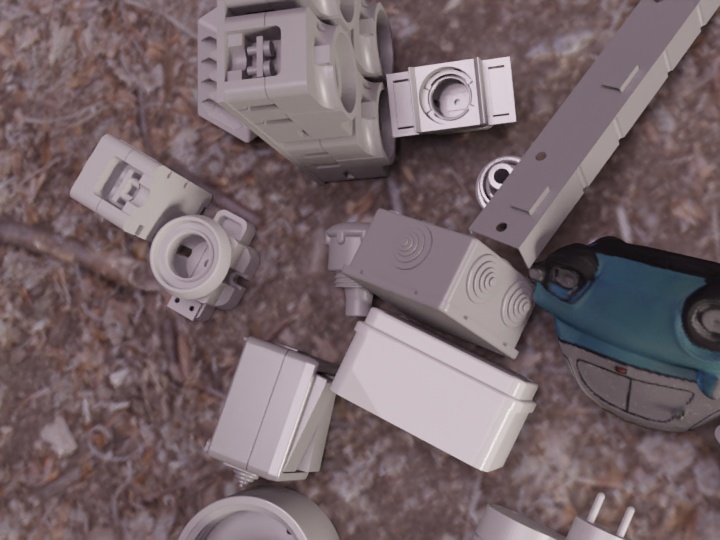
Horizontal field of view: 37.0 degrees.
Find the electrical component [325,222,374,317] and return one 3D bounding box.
[{"bbox_3d":[0.000,0.000,0.715,0.048,0.048,0.062,1,87,16],"label":"electrical component"}]

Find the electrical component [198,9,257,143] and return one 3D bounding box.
[{"bbox_3d":[-0.071,-0.147,0.749,0.047,0.083,0.075,31,52,18],"label":"electrical component"}]

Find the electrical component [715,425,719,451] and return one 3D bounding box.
[{"bbox_3d":[0.303,0.093,0.580,0.186,0.060,0.105,-29,51,5],"label":"electrical component"}]

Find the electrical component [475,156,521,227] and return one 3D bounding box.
[{"bbox_3d":[0.095,-0.052,0.687,0.043,0.062,0.043,-3,80,15],"label":"electrical component"}]

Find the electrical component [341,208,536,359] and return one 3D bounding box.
[{"bbox_3d":[0.052,0.007,0.663,0.100,0.100,0.048,21,81,44],"label":"electrical component"}]

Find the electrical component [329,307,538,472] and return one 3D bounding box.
[{"bbox_3d":[0.048,0.073,0.670,0.113,0.078,0.057,26,91,18],"label":"electrical component"}]

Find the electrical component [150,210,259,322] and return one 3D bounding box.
[{"bbox_3d":[-0.109,-0.006,0.738,0.058,0.057,0.078,28,89,18],"label":"electrical component"}]

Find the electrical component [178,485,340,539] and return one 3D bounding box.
[{"bbox_3d":[-0.070,0.194,0.691,0.108,0.060,0.108,-3,80,15],"label":"electrical component"}]

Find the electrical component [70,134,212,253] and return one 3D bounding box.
[{"bbox_3d":[-0.152,-0.053,0.741,0.056,0.089,0.050,31,90,18],"label":"electrical component"}]

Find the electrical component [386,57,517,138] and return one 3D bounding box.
[{"bbox_3d":[0.062,-0.111,0.705,0.081,0.064,0.042,-5,91,14],"label":"electrical component"}]

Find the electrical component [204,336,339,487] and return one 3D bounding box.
[{"bbox_3d":[-0.053,0.099,0.702,0.061,0.062,0.096,18,86,18],"label":"electrical component"}]

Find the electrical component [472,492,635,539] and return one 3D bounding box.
[{"bbox_3d":[0.139,0.171,0.642,0.138,0.052,0.073,23,87,18],"label":"electrical component"}]

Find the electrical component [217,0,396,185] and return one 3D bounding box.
[{"bbox_3d":[-0.025,-0.128,0.668,0.060,0.186,0.105,-4,80,15],"label":"electrical component"}]
